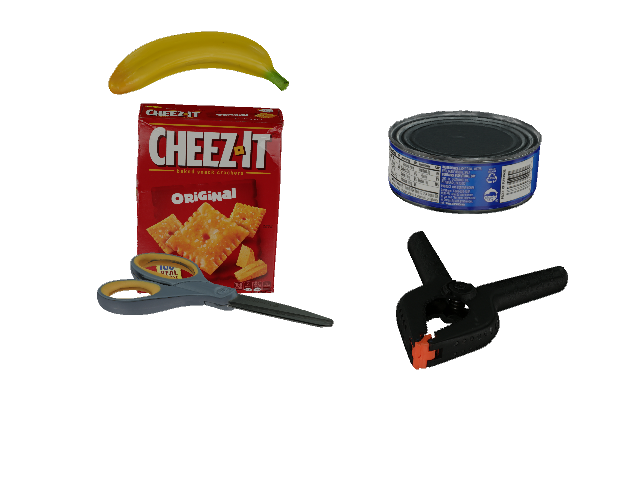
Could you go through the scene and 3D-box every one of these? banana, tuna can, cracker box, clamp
[{"bbox_3d":[-0.127,-0.182,1.081,0.197,0.070,0.037,-8,-39,-29],"label":"banana"},{"bbox_3d":[0.081,-0.045,0.607,0.086,0.034,0.086,0,24,0],"label":"tuna can"},{"bbox_3d":[-0.130,-0.045,1.237,0.164,0.214,0.072,1,22,-7],"label":"cracker box"},{"bbox_3d":[0.122,0.053,1.006,0.165,0.036,0.209,18,32,27],"label":"clamp"}]

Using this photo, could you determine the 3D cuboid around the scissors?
[{"bbox_3d":[-0.093,0.049,0.815,0.096,0.016,0.202,-25,32,-37],"label":"scissors"}]
